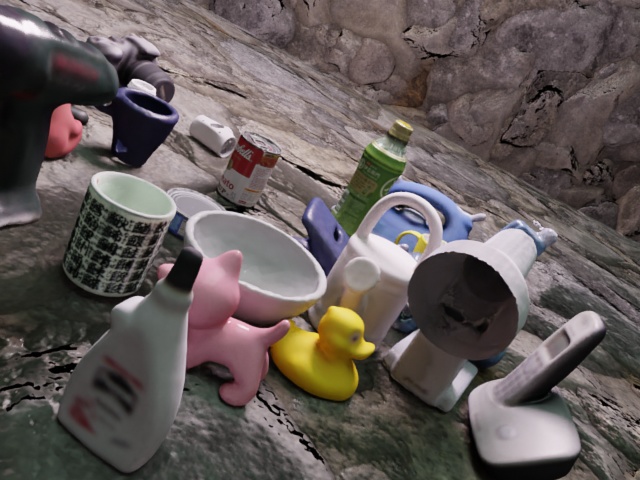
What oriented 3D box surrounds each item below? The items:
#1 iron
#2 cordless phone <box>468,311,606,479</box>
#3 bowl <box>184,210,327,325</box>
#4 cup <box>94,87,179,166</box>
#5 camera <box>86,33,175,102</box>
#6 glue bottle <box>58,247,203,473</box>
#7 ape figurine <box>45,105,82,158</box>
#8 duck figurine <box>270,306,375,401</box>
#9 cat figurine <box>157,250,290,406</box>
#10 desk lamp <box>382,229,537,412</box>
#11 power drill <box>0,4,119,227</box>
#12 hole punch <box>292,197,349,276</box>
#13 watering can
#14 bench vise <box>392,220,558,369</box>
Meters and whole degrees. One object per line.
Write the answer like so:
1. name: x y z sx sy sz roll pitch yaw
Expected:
1. iron: 0.160 -0.043 1.027 0.258 0.141 0.119 30 22 0
2. cordless phone: 0.247 0.167 0.621 0.094 0.185 0.147 27 22 -6
3. bowl: -0.081 0.041 0.636 0.168 0.074 0.167 25 22 -11
4. cup: -0.268 -0.157 0.804 0.118 0.095 0.091 12 28 -37
5. camera: -0.336 -0.310 1.042 0.136 0.100 0.144 40 24 24
6. glue bottle: -0.118 0.075 0.385 0.078 0.173 0.037 32 22 7
7. ape figurine: -0.337 -0.156 0.721 0.078 0.092 0.076 20 24 -22
8. duck figurine: 0.007 0.105 0.590 0.104 0.086 0.077 30 22 1
9. cat figurine: -0.088 0.067 0.512 0.128 0.117 0.067 28 22 -3
10. desk lamp: 0.163 0.085 0.656 0.117 0.213 0.204 37 23 19
11. power drill: -0.291 -0.114 0.530 0.075 0.208 0.230 33 22 9
12. hole punch: 0.007 0.003 0.806 0.101 0.091 0.109 29 22 -3
13. watering can: 0.071 0.036 0.675 0.101 0.194 0.173 27 22 -6
14. bench vise: 0.198 0.053 0.762 0.208 0.219 0.121 22 23 -18
